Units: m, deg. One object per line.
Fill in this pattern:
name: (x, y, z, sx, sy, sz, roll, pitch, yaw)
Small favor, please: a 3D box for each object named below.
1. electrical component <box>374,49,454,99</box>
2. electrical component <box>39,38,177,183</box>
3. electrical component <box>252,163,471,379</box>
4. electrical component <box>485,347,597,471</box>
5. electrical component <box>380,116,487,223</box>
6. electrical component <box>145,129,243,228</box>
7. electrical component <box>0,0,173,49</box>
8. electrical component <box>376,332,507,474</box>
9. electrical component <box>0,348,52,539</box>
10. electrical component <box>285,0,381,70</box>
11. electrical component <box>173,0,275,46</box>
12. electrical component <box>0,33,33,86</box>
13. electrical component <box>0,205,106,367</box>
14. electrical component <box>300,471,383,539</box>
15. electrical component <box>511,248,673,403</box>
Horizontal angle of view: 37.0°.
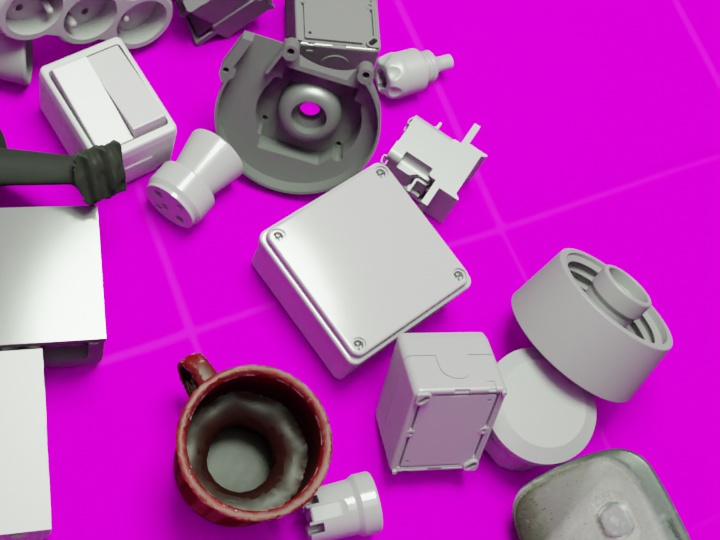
electrical component: (0.043, -0.153, 0.822, 0.061, 0.035, 0.035, -19, 76, -23)
electrical component: (-0.175, -0.111, 0.731, 0.062, 0.061, 0.096, -29, 80, -23)
electrical component: (0.000, 0.000, 0.740, 0.109, 0.056, 0.108, -33, 81, -24)
electrical component: (0.117, 0.097, 0.738, 0.080, 0.051, 0.080, 5, 68, -13)
electrical component: (0.051, -0.076, 0.792, 0.064, 0.042, 0.081, 33, 64, 3)
electrical component: (-0.114, -0.062, 0.739, 0.045, 0.045, 0.055, 37, 65, 1)
electrical component: (-0.201, -0.198, 0.738, 0.138, 0.052, 0.073, -8, 55, -50)
electrical component: (0.049, 0.089, 0.708, 0.062, 0.096, 0.061, 0, 42, -15)
electrical component: (-0.277, 0.110, 0.619, 0.186, 0.060, 0.105, -3, 71, -16)
electrical component: (-0.023, -0.186, 0.805, 0.062, 0.061, 0.096, 3, 63, -12)
electrical component: (-0.117, -0.240, 0.788, 0.079, 0.063, 0.121, -29, 76, 19)
electrical component: (-0.260, -0.150, 0.734, 0.065, 0.044, 0.044, 1, 70, -10)
electrical component: (-0.237, 0.014, 0.666, 0.150, 0.061, 0.089, -3, 71, -16)
electrical component: (-0.013, 0.153, 0.689, 0.046, 0.040, 0.040, -11, 73, -13)
electrical component: (0.166, 0.031, 0.741, 0.108, 0.060, 0.108, 31, 25, -16)
